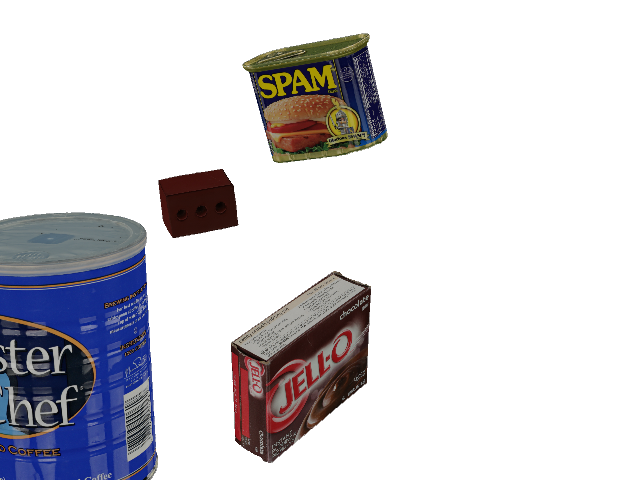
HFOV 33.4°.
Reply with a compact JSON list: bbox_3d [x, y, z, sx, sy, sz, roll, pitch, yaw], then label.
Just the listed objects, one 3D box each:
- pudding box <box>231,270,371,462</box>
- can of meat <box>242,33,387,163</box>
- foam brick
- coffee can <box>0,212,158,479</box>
[{"bbox_3d":[-0.012,0.086,0.741,0.039,0.090,0.113,24,41,30],"label":"pudding box"},{"bbox_3d":[-0.002,-0.112,0.854,0.102,0.084,0.057,-4,21,29],"label":"can of meat"},{"bbox_3d":[-0.138,-0.042,1.196,0.078,0.053,0.051,-12,29,-13],"label":"foam brick"},{"bbox_3d":[-0.145,0.064,0.593,0.103,0.140,0.103,-1,16,0],"label":"coffee can"}]
